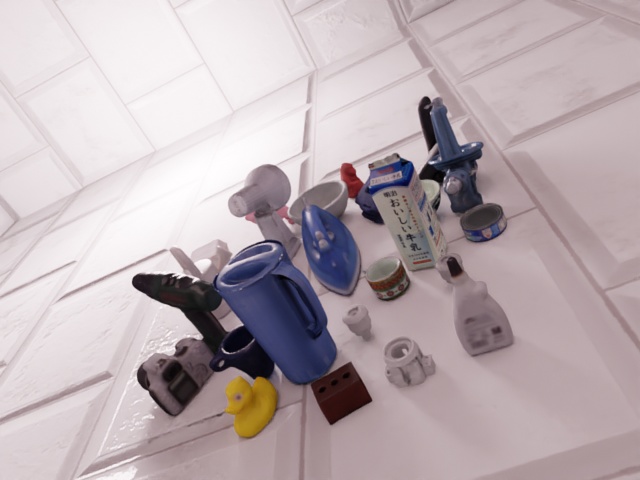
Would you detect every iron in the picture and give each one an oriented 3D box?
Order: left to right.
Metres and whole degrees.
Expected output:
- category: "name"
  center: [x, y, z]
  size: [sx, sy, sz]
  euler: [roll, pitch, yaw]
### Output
- category: "iron"
  center: [0.011, 0.004, 1.234]
  size: [0.118, 0.142, 0.258]
  euler: [-29, 27, 3]

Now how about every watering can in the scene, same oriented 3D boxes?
- category: "watering can"
  center: [-0.277, 0.084, 1.324]
  size: [0.100, 0.194, 0.173]
  euler: [-1, 38, 43]

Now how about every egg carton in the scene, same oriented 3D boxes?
- category: "egg carton"
  center: [-0.292, 0.060, 1.519]
  size: [0.107, 0.069, 0.150]
  euler: [-26, 27, 7]

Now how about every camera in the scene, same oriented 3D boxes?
- category: "camera"
  center: [-0.303, 0.259, 1.151]
  size: [0.136, 0.101, 0.143]
  euler: [-1, 39, 44]

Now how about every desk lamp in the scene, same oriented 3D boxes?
- category: "desk lamp"
  center: [-0.133, -0.057, 1.403]
  size: [0.117, 0.214, 0.203]
  euler: [-13, 31, 30]

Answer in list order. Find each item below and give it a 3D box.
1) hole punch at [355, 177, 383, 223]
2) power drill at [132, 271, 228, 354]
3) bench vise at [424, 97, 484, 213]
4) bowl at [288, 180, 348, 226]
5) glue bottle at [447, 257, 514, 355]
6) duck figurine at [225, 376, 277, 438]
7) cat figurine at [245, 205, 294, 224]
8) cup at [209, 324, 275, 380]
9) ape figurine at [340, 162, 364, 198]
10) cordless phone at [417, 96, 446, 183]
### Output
- category: "hole punch"
  center: [0.136, -0.104, 1.355]
  size: [0.101, 0.091, 0.108]
  euler: [-36, 27, -13]
- category: "power drill"
  center: [-0.270, 0.150, 1.187]
  size: [0.228, 0.209, 0.076]
  euler: [-5, 36, 40]
- category: "bench vise"
  center: [0.287, -0.183, 1.197]
  size: [0.121, 0.220, 0.207]
  euler: [-25, 27, 10]
- category: "bowl"
  center: [0.007, -0.078, 1.456]
  size: [0.167, 0.075, 0.167]
  euler: [-23, 27, 13]
- category: "glue bottle"
  center: [0.222, 0.092, 0.837]
  size: [0.078, 0.173, 0.037]
  euler: [-20, 28, 18]
- category: "duck figurine"
  center: [-0.124, 0.268, 0.974]
  size: [0.077, 0.086, 0.105]
  euler: [-10, 33, 34]
- category: "cat figurine"
  center: [-0.141, -0.076, 1.552]
  size: [0.128, 0.118, 0.067]
  euler: [-34, 27, -9]
- category: "cup"
  center: [-0.136, 0.222, 1.055]
  size: [0.118, 0.095, 0.091]
  euler: [-36, 27, -13]
- category: "ape figurine"
  center: [0.082, -0.163, 1.509]
  size: [0.076, 0.092, 0.078]
  euler: [-19, 29, 20]
- category: "cordless phone"
  center: [0.254, -0.234, 1.356]
  size: [0.093, 0.185, 0.148]
  euler: [-9, 34, 36]
